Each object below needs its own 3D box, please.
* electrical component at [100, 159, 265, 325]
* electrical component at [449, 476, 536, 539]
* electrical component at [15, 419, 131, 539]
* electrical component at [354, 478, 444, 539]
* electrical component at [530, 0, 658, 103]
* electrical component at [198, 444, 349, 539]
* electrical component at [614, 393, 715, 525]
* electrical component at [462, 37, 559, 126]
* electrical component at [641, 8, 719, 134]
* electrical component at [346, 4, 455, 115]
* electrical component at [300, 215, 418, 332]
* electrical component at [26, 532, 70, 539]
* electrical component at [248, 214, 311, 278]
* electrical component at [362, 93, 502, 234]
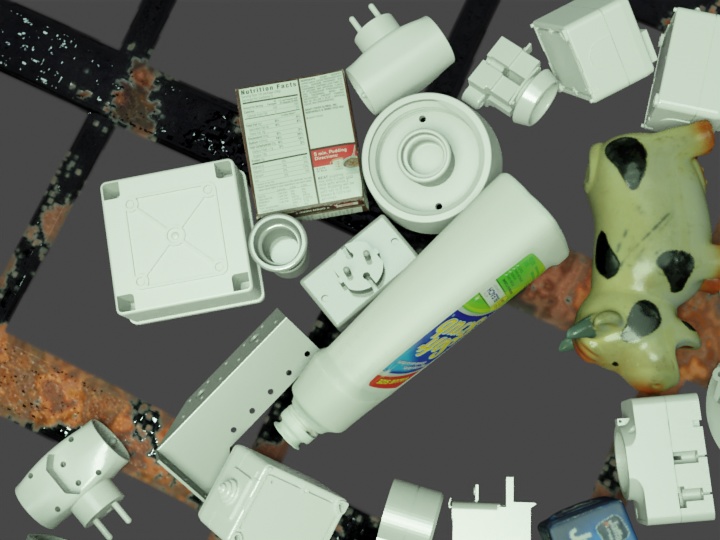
[{"bbox_3d":[-0.138,-0.021,0.838,0.109,0.056,0.108,-11,79,3],"label":"electrical component"},{"bbox_3d":[0.097,0.192,0.789,0.064,0.042,0.081,0,79,8],"label":"electrical component"},{"bbox_3d":[-0.207,0.168,0.817,0.077,0.043,0.079,-42,80,-3],"label":"electrical component"},{"bbox_3d":[0.008,0.220,0.786,0.074,0.052,0.138,15,82,7],"label":"electrical component"},{"bbox_3d":[0.178,-0.173,0.825,0.061,0.096,0.061,-27,108,-1],"label":"electrical component"},{"bbox_3d":[-0.070,0.170,0.779,0.096,0.061,0.061,33,82,-34],"label":"electrical component"},{"bbox_3d":[0.219,0.138,0.784,0.056,0.050,0.089,-6,79,3],"label":"electrical component"},{"bbox_3d":[0.122,-0.145,0.845,0.055,0.048,0.066,37,85,17],"label":"electrical component"},{"bbox_3d":[0.260,-0.155,0.827,0.061,0.061,0.096,13,81,7],"label":"electrical component"},{"bbox_3d":[0.022,-0.177,0.859,0.077,0.043,0.079,-34,79,-2],"label":"electrical component"},{"bbox_3d":[0.000,0.000,0.813,0.083,0.075,0.047,-39,80,-3],"label":"electrical component"},{"bbox_3d":[-0.204,0.229,0.733,0.105,0.186,0.060,18,82,7],"label":"electrical component"},{"bbox_3d":[-0.058,-0.015,0.826,0.044,0.065,0.044,-1,80,4],"label":"electrical component"},{"bbox_3d":[0.053,-0.083,0.823,0.108,0.060,0.108,-1,87,11],"label":"electrical component"}]
